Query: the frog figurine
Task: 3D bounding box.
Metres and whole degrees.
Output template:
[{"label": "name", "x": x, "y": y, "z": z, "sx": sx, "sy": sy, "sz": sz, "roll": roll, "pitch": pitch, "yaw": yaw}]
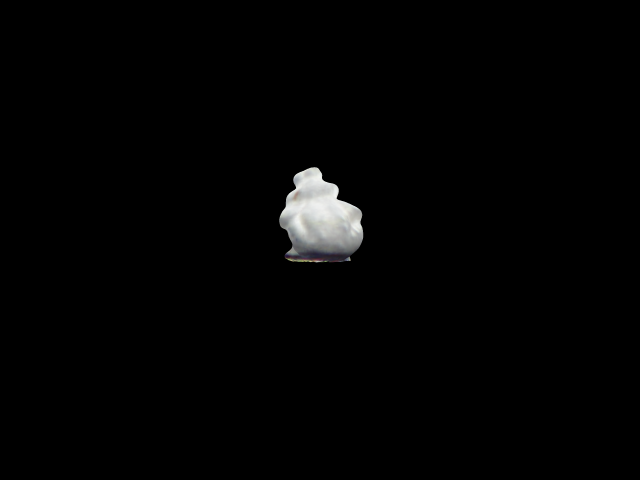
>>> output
[{"label": "frog figurine", "x": 0.003, "y": -0.043, "z": 0.850, "sx": 0.137, "sy": 0.160, "sz": 0.122, "roll": 0, "pitch": -1, "yaw": 4}]
